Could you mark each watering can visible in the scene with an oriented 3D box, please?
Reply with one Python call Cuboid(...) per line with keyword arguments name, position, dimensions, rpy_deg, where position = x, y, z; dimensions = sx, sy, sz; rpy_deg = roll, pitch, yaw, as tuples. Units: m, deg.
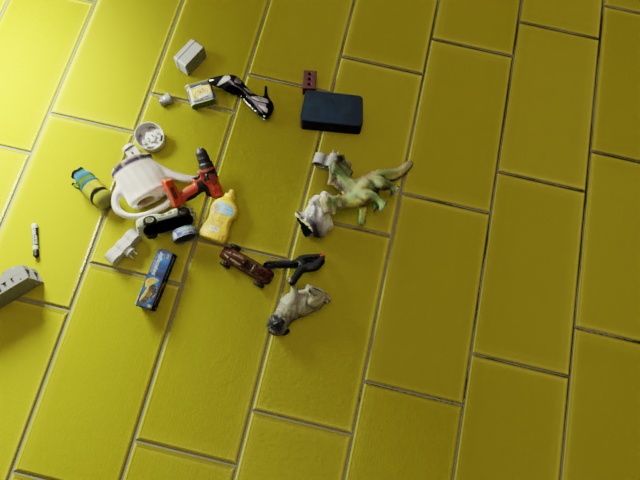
Cuboid(name="watering can", position=(-0.574, -0.210, 1.805), dimensions=(0.351, 0.102, 0.226), rpy_deg=(-31, 79, -22))

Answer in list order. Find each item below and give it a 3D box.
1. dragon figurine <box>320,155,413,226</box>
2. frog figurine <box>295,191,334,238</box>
Cuboid(name="dragon figurine", position=(0.143, -0.210, 1.800), dimensions=(0.242, 0.120, 0.418), rpy_deg=(40, 60, -2))
Cuboid(name="frog figurine", position=(0.005, -0.090, 1.781), dimensions=(0.161, 0.123, 0.135), rpy_deg=(-41, 113, -20))
